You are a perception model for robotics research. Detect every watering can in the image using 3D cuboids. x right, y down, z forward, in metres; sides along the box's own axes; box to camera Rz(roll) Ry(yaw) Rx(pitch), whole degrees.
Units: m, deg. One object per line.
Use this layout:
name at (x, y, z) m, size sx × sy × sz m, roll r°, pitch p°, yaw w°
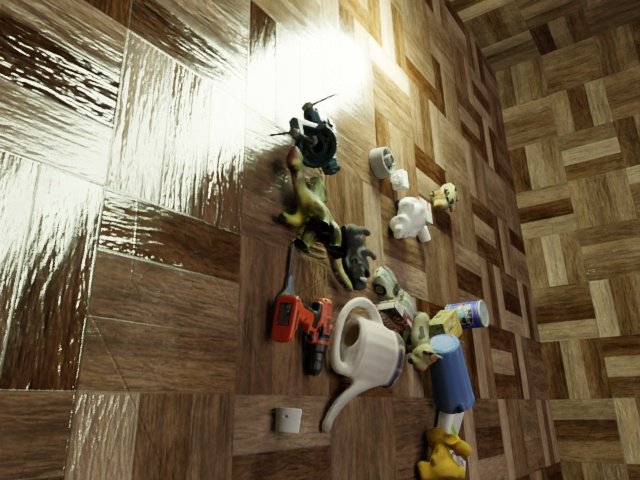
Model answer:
watering can at (0.108, 0.326, 1.325) m, size 0.222 × 0.103 × 0.354 m, roll 27°, pitch 63°, yaw -29°

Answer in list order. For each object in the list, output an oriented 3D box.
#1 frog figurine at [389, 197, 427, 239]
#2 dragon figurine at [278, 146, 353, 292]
frog figurine at (0.304, -0.071, 1.776) m, size 0.162 × 0.122 × 0.135 m, roll -49°, pitch 139°, yaw -65°
dragon figurine at (0.004, -0.068, 1.351) m, size 0.249 × 0.121 × 0.402 m, roll -82°, pitch 150°, yaw -44°
